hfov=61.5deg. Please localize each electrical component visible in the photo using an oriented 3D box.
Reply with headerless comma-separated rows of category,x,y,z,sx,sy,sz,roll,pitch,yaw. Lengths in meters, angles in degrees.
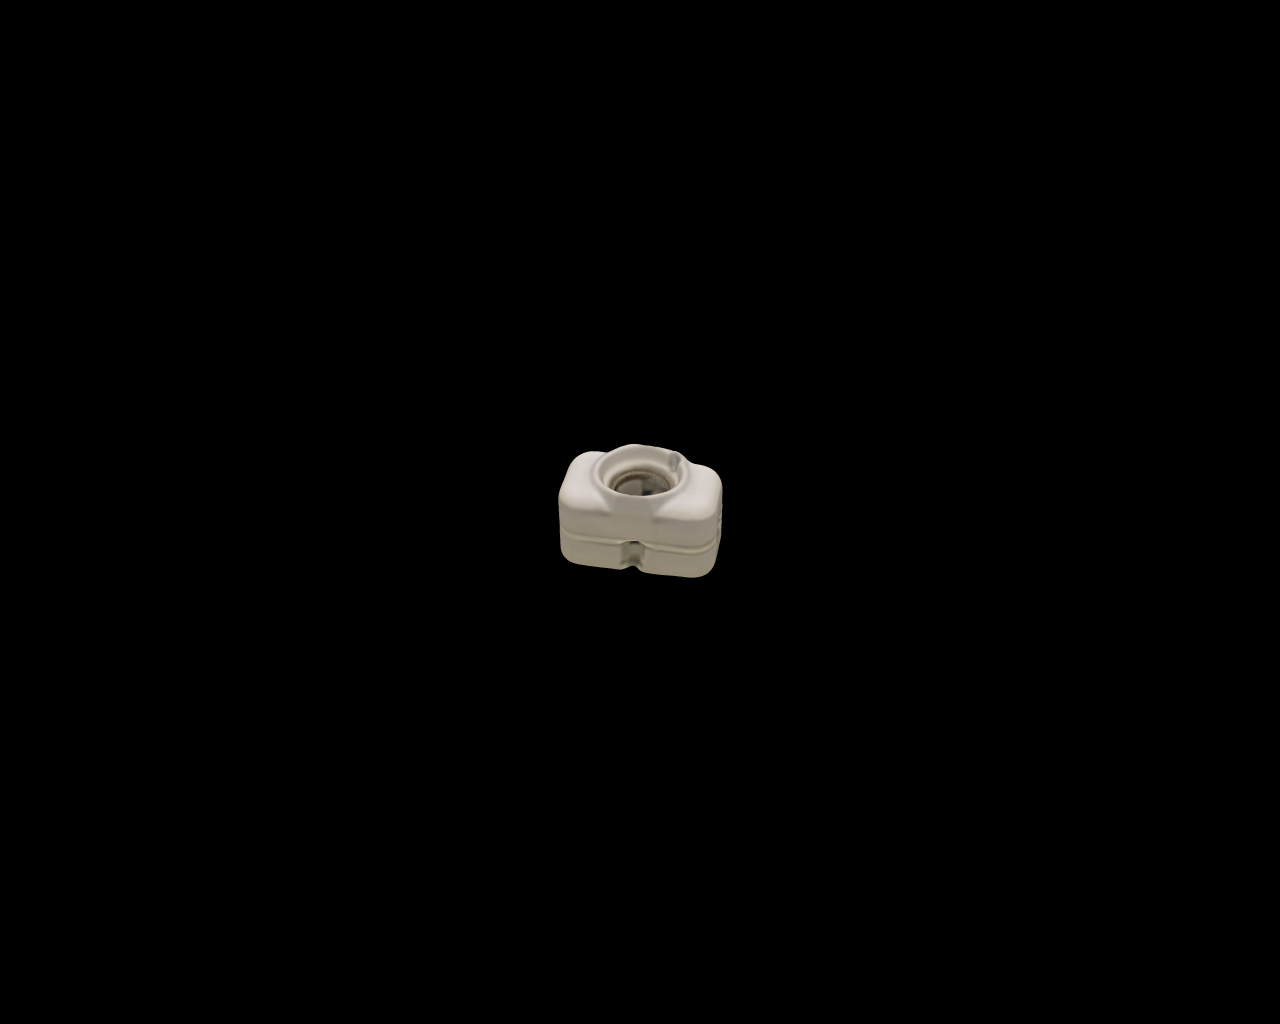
electrical component,0.001,-0.003,0.650,0.095,0.059,0.054,7,40,9
